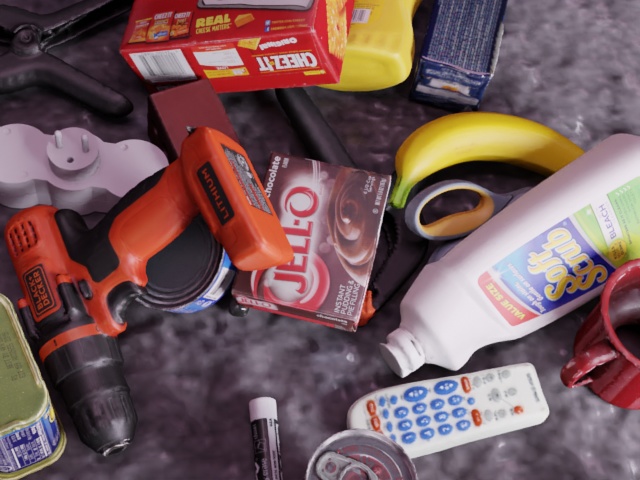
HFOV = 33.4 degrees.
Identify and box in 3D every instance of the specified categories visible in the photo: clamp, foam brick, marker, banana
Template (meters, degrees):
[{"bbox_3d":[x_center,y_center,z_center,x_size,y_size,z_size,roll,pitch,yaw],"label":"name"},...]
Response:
[{"bbox_3d":[0.048,-0.035,0.822,0.164,0.036,0.210,3,63,-10],"label":"clamp"},{"bbox_3d":[-0.224,-0.160,0.854,0.171,0.039,0.120,9,59,-2],"label":"clamp"},{"bbox_3d":[-0.096,-0.075,0.815,0.051,0.053,0.078,-19,65,-17],"label":"foam brick"},{"bbox_3d":[-0.033,0.165,0.711,0.020,0.020,0.121,-3,62,-9],"label":"marker"},{"bbox_3d":[0.134,-0.066,0.829,0.197,0.037,0.069,-6,95,-23],"label":"banana"}]

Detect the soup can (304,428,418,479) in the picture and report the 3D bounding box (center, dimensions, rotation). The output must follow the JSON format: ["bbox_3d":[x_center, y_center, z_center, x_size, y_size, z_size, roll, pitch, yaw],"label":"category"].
[{"bbox_3d":[0.019,0.167,0.669,0.068,0.102,0.068,3,61,-6],"label":"soup can"}]

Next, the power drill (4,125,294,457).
[{"bbox_3d":[-0.114,0.026,0.709,0.188,0.057,0.184,-31,71,14],"label":"power drill"}]

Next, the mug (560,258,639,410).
[{"bbox_3d":[0.221,0.075,0.757,0.117,0.081,0.093,-24,67,-19],"label":"mug"}]

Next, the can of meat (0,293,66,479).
[{"bbox_3d":[-0.208,0.094,0.691,0.057,0.084,0.102,-22,66,-18],"label":"can of meat"}]

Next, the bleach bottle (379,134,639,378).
[{"bbox_3d":[0.153,0.025,0.780,0.250,0.068,0.102,-34,115,-16],"label":"bleach bottle"}]

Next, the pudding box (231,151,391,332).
[{"bbox_3d":[-0.005,0.001,0.757,0.090,0.039,0.113,12,69,6],"label":"pudding box"}]

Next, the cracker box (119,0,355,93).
[{"bbox_3d":[-0.053,-0.220,0.862,0.164,0.072,0.213,-2,58,21],"label":"cracker box"}]

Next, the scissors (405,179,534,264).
[{"bbox_3d":[0.153,-0.011,0.817,0.201,0.016,0.096,-5,106,-26],"label":"scissors"}]

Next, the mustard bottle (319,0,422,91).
[{"bbox_3d":[0.043,-0.215,0.904,0.096,0.058,0.191,2,57,21],"label":"mustard bottle"}]

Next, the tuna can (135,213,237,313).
[{"bbox_3d":[-0.100,0.009,0.758,0.086,0.033,0.086,-4,80,20],"label":"tuna can"}]
